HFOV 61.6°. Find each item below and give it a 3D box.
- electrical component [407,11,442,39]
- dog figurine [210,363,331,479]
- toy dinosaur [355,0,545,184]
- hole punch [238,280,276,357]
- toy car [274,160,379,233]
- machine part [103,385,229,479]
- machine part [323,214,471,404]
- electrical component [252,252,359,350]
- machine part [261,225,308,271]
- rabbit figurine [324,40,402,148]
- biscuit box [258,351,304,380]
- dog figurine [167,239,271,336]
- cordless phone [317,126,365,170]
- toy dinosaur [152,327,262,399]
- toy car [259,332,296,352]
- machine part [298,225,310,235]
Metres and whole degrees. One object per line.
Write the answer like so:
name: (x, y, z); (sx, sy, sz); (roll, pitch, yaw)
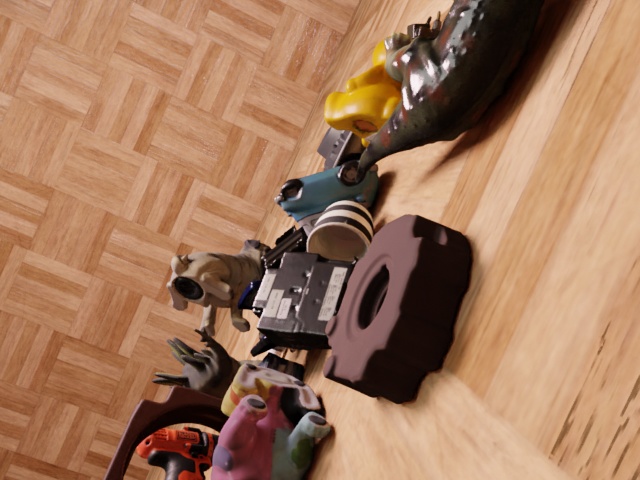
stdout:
electrical component: (0.167, -0.322, 0.866); (0.102, 0.045, 0.078); (-105, 12, -78)
dog figurine: (-0.083, 0.273, 0.612); (0.192, 0.108, 0.219); (-149, 81, -76)
toy dinosaur: (0.138, -0.183, 0.522); (0.192, 0.131, 0.404); (-83, 14, -59)
hole punch: (-0.054, 0.101, 0.776); (0.092, 0.116, 0.142); (65, 152, 17)
toy car: (0.019, -0.054, 0.801); (0.109, 0.162, 0.103); (102, 150, -88)
machine part: (-0.165, 0.305, 0.682); (0.087, 0.201, 0.201); (122, 166, -48)
machine part: (0.064, 0.060, 0.490); (0.179, 0.056, 0.179); (-60, 12, 22)
electrical component: (-0.017, 0.075, 0.668); (0.134, 0.058, 0.115); (3, 57, 31)
machine part: (-0.047, 0.013, 0.774); (0.084, 0.039, 0.139); (-45, 5, 6)
rabbit figurine: (0.099, -0.244, 0.814); (0.162, 0.122, 0.173); (-29, 37, 65)
biscuit box: (-0.092, 0.249, 0.830); (0.202, 0.059, 0.063); (-54, 17, 45)
dog figurine: (-0.157, 0.042, 0.900); (0.190, 0.121, 0.172); (-69, -32, -45)
cordless phone: (0.071, -0.152, 0.919); (0.146, 0.088, 0.184); (-61, 23, 20)
toy dinosaur: (-0.198, 0.250, 0.982); (0.471, 0.198, 0.105); (127, 161, -56)
toy car: (-0.046, 0.092, 0.905); (0.056, 0.073, 0.202); (127, 164, -55)
machine part: (-0.002, -0.003, 0.896); (0.079, 0.079, 0.243); (-52, 17, 53)
